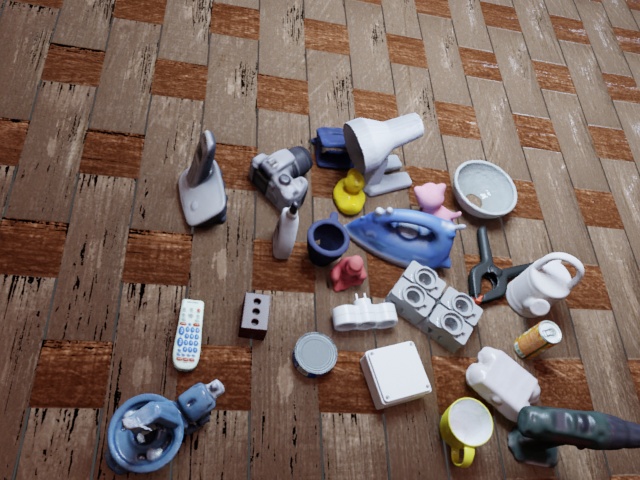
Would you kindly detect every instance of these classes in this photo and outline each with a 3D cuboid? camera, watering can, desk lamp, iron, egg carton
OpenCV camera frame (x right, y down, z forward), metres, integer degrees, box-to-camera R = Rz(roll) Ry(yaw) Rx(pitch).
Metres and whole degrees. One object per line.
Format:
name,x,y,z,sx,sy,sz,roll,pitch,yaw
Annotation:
camera,-0.070,-0.155,1.303,0.137,0.100,0.143,-36,75,-30
watering can,0.502,0.097,1.262,0.101,0.194,0.173,15,57,-7
desk lamp,0.141,-0.204,1.325,0.204,0.213,0.118,-15,65,-23
iron,0.189,-0.024,1.276,0.258,0.141,0.118,14,57,-7
egg carton,0.376,0.299,1.181,0.150,0.069,0.107,39,58,9

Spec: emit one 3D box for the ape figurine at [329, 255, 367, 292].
ape figurine,0.065,0.064,1.217,0.078,0.092,0.076,20,57,-4

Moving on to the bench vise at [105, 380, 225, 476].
bench vise,-0.255,0.277,0.922,0.121,0.219,0.208,36,57,7

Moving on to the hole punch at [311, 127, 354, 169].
hole punch,0.041,-0.237,1.390,0.109,0.091,0.101,2,60,-15

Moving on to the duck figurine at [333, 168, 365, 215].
duck figurine,0.076,-0.118,1.332,0.077,0.086,0.104,6,59,-12

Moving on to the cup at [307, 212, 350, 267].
cup,0.011,0.004,1.235,0.092,0.095,0.118,17,57,-6

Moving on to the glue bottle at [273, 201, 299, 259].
glue bottle,-0.067,-0.031,1.187,0.037,0.173,0.078,2,60,-14

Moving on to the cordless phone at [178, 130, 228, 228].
cordless phone,-0.238,-0.125,1.186,0.094,0.185,0.147,-11,63,-21

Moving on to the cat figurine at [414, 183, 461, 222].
cat figurine,0.274,-0.083,1.349,0.127,0.117,0.067,37,57,8

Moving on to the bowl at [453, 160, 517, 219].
bowl,0.400,-0.114,1.430,0.167,0.074,0.167,7,58,-12

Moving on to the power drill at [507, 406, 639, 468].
power drill,0.462,0.370,1.080,0.230,0.208,0.075,12,57,-8
